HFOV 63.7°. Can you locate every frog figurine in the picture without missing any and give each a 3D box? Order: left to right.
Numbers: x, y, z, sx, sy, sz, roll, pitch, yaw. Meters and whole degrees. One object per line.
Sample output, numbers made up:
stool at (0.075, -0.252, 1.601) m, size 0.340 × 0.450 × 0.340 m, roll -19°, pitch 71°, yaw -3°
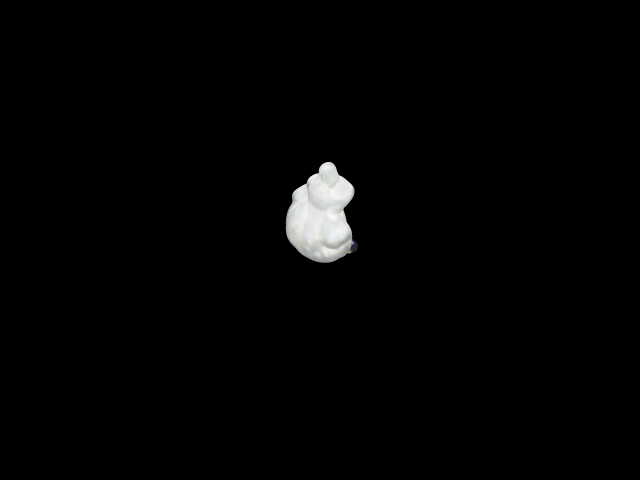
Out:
frog figurine at (0.003, -0.043, 0.850) m, size 0.123 × 0.140 × 0.156 m, roll -20°, pitch -30°, yaw -12°
